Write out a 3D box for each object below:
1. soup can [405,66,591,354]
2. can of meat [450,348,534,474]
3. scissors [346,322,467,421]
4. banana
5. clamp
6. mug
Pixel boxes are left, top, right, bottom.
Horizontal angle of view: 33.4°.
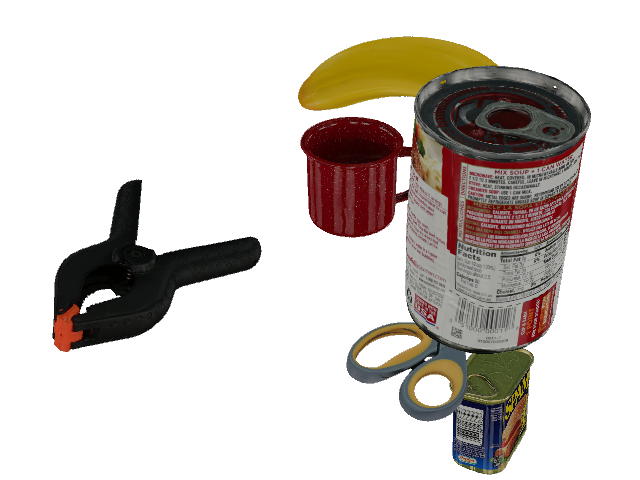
[{"bbox_3d":[0.071,-0.011,0.443,0.068,0.102,0.068,-1,37,0],"label":"soup can"},{"bbox_3d":[0.161,0.158,1.008,0.058,0.084,0.101,11,27,26],"label":"can of meat"},{"bbox_3d":[0.116,0.076,0.796,0.201,0.016,0.096,-16,48,-22],"label":"scissors"},{"bbox_3d":[0.058,-0.093,0.659,0.037,0.069,0.198,17,8,-46],"label":"banana"},{"bbox_3d":[-0.135,0.014,0.749,0.120,0.039,0.171,27,37,25],"label":"clamp"},{"bbox_3d":[0.041,-0.058,0.985,0.117,0.081,0.093,-6,34,-7],"label":"mug"}]
